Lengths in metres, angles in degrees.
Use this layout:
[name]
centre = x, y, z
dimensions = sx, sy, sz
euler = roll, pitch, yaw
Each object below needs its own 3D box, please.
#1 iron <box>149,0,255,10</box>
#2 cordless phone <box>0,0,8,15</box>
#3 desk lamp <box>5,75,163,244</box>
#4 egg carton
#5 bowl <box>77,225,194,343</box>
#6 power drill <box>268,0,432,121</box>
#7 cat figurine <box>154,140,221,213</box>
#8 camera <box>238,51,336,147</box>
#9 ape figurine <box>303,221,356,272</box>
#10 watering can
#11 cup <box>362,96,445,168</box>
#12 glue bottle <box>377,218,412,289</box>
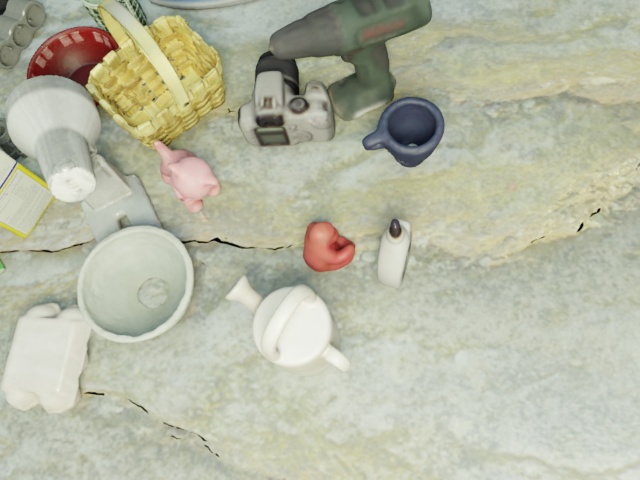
[iron]
centre = -0.187, -0.478, 0.956
dimensions = 0.258, 0.141, 0.118
euler = -14, 70, 2
[cordless phone]
centre = -0.639, -0.457, 0.977
dimensions = 0.147, 0.185, 0.094
euler = 9, 73, 10
[desk lamp]
centre = -0.328, -0.097, 0.805
dimensions = 0.118, 0.214, 0.203
euler = -30, 71, -4
[egg carton]
centre = -0.374, 0.163, 0.798
dimensions = 0.107, 0.069, 0.150
euler = 3, 72, 8
[bowl]
centre = -0.249, 0.068, 0.813
dimensions = 0.167, 0.075, 0.167
euler = -2, 71, 6
[power drill]
centre = 0.049, -0.264, 0.821
dimensions = 0.229, 0.208, 0.075
euler = -27, 70, -3
[cat figurine]
centre = -0.198, -0.099, 0.841
dimensions = 0.067, 0.118, 0.127
euler = -42, 72, -8
[camera]
centre = -0.052, -0.225, 0.877
dimensions = 0.143, 0.101, 0.137
euler = -3, 71, 6
[ape figurine]
centre = 0.007, 0.003, 0.797
dimensions = 0.076, 0.092, 0.077
euler = -33, 71, -5
[watering can]
centre = -0.040, 0.107, 0.713
dimensions = 0.172, 0.194, 0.101
euler = 11, 73, 10
[cup]
centre = 0.119, -0.141, 0.832
dimensions = 0.117, 0.095, 0.091
euler = -20, 70, 0
[glue bottle]
centre = 0.098, 0.007, 0.742
dimensions = 0.037, 0.173, 0.078
euler = 14, 74, 11
